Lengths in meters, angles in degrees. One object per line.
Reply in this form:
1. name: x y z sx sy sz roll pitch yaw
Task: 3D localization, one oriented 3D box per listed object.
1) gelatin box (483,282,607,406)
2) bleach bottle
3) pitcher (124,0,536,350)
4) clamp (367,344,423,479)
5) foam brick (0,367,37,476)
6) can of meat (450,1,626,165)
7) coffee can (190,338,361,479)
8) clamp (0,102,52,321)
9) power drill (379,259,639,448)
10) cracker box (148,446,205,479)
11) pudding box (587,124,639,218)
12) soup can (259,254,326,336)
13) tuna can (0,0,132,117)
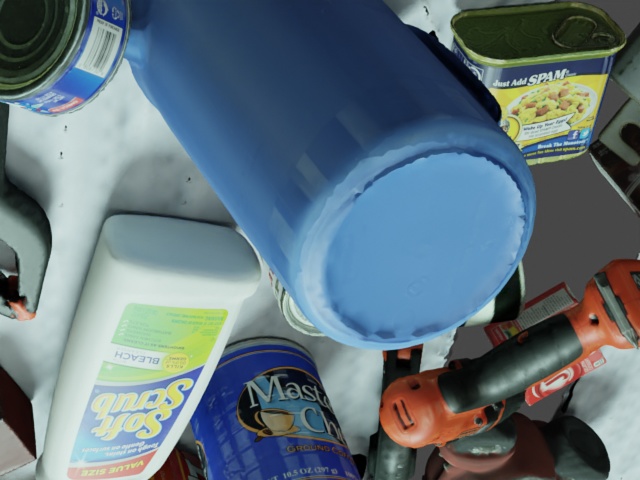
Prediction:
1. gelatin box: 0.179 0.084 0.842 0.073 0.030 0.089 -30 132 5
2. bleach bottle: -0.123 0.106 0.703 0.102 0.068 0.251 8 119 -24
3. pitcher: 0.007 -0.060 0.510 0.149 0.243 0.145 -38 130 3
4. clamp: 0.055 0.166 0.821 0.036 0.164 0.210 5 106 3
5. foam brick: -0.233 0.126 0.701 0.078 0.053 0.051 -23 133 -3
6. can of meat: 0.126 -0.093 0.655 0.102 0.057 0.084 -8 133 -14
7. coffee can: -0.031 0.153 0.743 0.102 0.140 0.103 -11 131 -13
8. clamp: -0.213 -0.017 0.601 0.120 0.039 0.171 -10 128 -1
9. power drill: 0.150 0.080 0.719 0.188 0.057 0.184 -34 163 27
10. cracker box: -0.047 0.264 0.815 0.072 0.164 0.213 -42 131 12
11. pudding box: 0.249 -0.060 0.708 0.113 0.090 0.039 -38 132 12
12. soup can: -0.004 0.001 0.652 0.068 0.102 0.068 -11 132 -12
13. tuna can: -0.136 -0.105 0.519 0.086 0.086 0.033 -43 157 16
